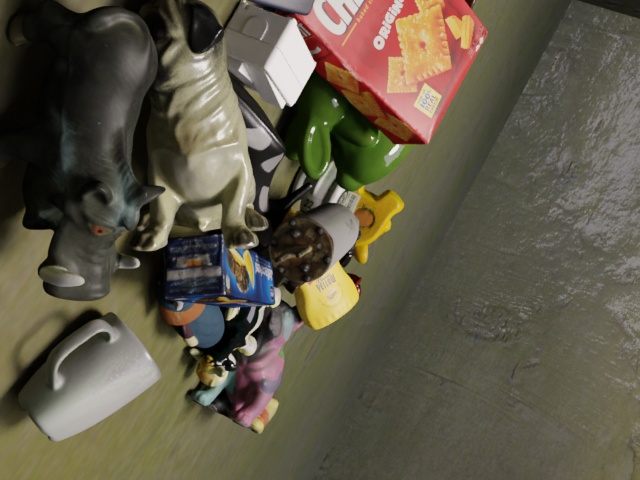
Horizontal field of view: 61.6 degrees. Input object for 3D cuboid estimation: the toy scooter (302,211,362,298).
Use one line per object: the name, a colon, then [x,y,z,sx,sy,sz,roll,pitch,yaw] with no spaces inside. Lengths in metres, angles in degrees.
toy scooter: [0.020,0.027,0.891,0.075,0.135,0.183,-32,144,-56]

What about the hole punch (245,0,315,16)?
hole punch: [-0.050,-0.240,0.408,0.116,0.092,0.142,-25,143,-56]

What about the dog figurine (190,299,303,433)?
dog figurine: [-0.093,0.186,0.860,0.219,0.109,0.191,-59,161,-18]

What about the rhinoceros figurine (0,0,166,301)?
rhinoceros figurine: [-0.151,-0.055,0.353,0.073,0.112,0.190,-18,124,-68]

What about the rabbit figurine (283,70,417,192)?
rabbit figurine: [0.022,-0.154,0.694,0.159,0.121,0.170,-45,126,2]

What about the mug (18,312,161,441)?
mug: [-0.212,0.124,0.485,0.107,0.081,0.109,-41,159,-27]

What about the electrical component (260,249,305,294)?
electrical component: [-0.059,0.026,0.743,0.078,0.102,0.045,-59,168,26]

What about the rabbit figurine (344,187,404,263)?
rabbit figurine: [0.078,-0.039,1.000,0.173,0.122,0.162,-69,175,-78]

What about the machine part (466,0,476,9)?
machine part: [0.185,-0.391,0.830,0.201,0.087,0.201,-48,156,-36]

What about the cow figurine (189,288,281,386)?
cow figurine: [-0.123,0.128,0.732,0.167,0.068,0.098,-62,170,-1]

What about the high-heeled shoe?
high-heeled shoe: [-0.100,-0.067,0.583,0.145,0.086,0.248,-34,144,4]

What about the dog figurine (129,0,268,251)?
dog figurine: [-0.106,-0.098,0.465,0.172,0.121,0.190,-146,-126,-69]

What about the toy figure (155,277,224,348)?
toy figure: [-0.152,0.079,0.619,0.058,0.064,0.154,-20,147,-4]

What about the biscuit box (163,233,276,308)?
biscuit box: [-0.101,0.040,0.586,0.202,0.063,0.059,45,40,-77]

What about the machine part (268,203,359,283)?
machine part: [-0.001,-0.002,0.671,0.079,0.079,0.243,-67,170,14]

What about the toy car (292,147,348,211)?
toy car: [0.030,-0.125,0.802,0.201,0.074,0.056,-59,165,-13]
